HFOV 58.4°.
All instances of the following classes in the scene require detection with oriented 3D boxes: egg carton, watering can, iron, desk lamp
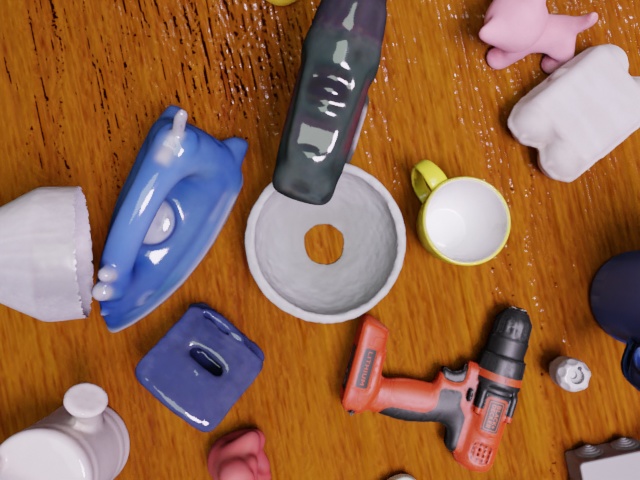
[{"bbox_3d":[0.286,-0.141,0.628,0.150,0.069,0.107,-40,89,-1],"label":"egg carton"},{"bbox_3d":[-0.262,0.219,0.550,0.101,0.194,0.173,8,88,0],"label":"watering can"},{"bbox_3d":[-0.175,-0.014,0.584,0.118,0.141,0.258,26,88,0],"label":"iron"},{"bbox_3d":[-0.294,0.018,0.545,0.203,0.213,0.118,-4,88,0],"label":"desk lamp"}]

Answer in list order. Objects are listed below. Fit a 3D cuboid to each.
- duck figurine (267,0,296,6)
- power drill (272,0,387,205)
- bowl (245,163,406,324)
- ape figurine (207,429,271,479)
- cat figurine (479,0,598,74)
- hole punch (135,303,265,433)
[{"bbox_3d":[-0.055,-0.319,0.621,0.077,0.086,0.104,-29,89,-1],"label":"duck figurine"},{"bbox_3d":[0.013,-0.144,0.556,0.075,0.208,0.230,16,88,0],"label":"power drill"},{"bbox_3d":[0.006,0.002,0.619,0.167,0.074,0.167,0,88,-1],"label":"bowl"},{"bbox_3d":[-0.084,0.241,0.602,0.076,0.092,0.078,25,88,0],"label":"ape figurine"},{"bbox_3d":[0.225,-0.227,0.606,0.128,0.117,0.067,1,88,0],"label":"cat figurine"},{"bbox_3d":[-0.124,0.130,0.605,0.108,0.091,0.101,39,88,1],"label":"hole punch"}]
